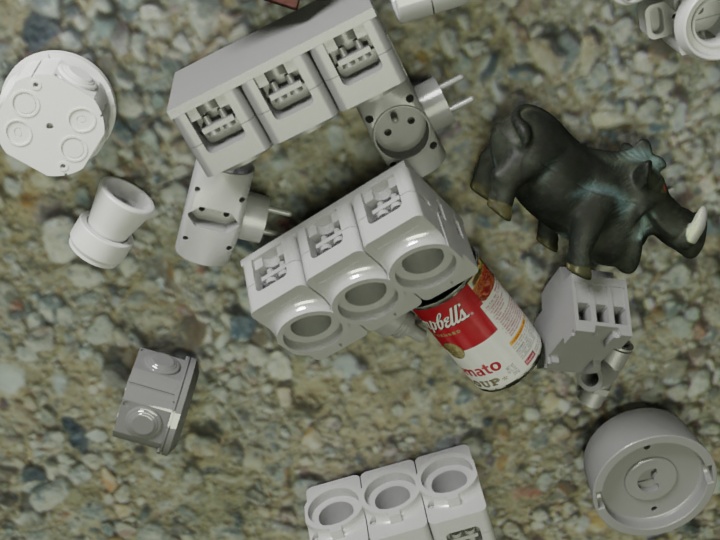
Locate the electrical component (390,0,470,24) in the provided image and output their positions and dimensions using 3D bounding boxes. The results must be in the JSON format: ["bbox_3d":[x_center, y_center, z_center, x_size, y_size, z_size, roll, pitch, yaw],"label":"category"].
[{"bbox_3d":[0.041,-0.221,0.721,0.059,0.053,0.095,-17,118,3],"label":"electrical component"}]

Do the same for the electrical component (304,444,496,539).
[{"bbox_3d":[0.033,0.212,0.924,0.150,0.089,0.061,-16,118,3],"label":"electrical component"}]

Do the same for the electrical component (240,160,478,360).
[{"bbox_3d":[0.000,0.000,0.799,0.150,0.061,0.089,-30,139,19],"label":"electrical component"}]

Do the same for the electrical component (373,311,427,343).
[{"bbox_3d":[0.027,0.039,0.865,0.061,0.035,0.035,33,110,-22],"label":"electrical component"}]

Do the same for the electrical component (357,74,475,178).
[{"bbox_3d":[0.044,-0.115,0.782,0.079,0.044,0.077,-26,117,7],"label":"electrical component"}]

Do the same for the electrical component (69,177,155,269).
[{"bbox_3d":[-0.185,-0.035,0.799,0.045,0.045,0.055,29,111,-19],"label":"electrical component"}]

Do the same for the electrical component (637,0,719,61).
[{"bbox_3d":[0.245,-0.181,0.761,0.078,0.057,0.058,-15,118,2],"label":"electrical component"}]

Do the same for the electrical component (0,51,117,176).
[{"bbox_3d":[-0.214,-0.109,0.754,0.080,0.051,0.080,-2,117,-5],"label":"electrical component"}]

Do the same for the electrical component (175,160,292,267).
[{"bbox_3d":[-0.091,-0.042,0.806,0.079,0.043,0.077,13,115,-12],"label":"electrical component"}]

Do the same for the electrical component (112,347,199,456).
[{"bbox_3d":[-0.161,0.103,0.854,0.051,0.080,0.080,17,114,-8],"label":"electrical component"}]

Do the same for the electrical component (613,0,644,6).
[{"bbox_3d":[0.214,-0.236,0.730,0.113,0.057,0.078,-20,117,4],"label":"electrical component"}]

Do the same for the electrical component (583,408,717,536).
[{"bbox_3d":[0.249,0.171,0.942,0.108,0.060,0.108,-2,117,-5],"label":"electrical component"}]

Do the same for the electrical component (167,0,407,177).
[{"bbox_3d":[-0.049,-0.129,0.739,0.150,0.089,0.061,-25,117,7],"label":"electrical component"}]
